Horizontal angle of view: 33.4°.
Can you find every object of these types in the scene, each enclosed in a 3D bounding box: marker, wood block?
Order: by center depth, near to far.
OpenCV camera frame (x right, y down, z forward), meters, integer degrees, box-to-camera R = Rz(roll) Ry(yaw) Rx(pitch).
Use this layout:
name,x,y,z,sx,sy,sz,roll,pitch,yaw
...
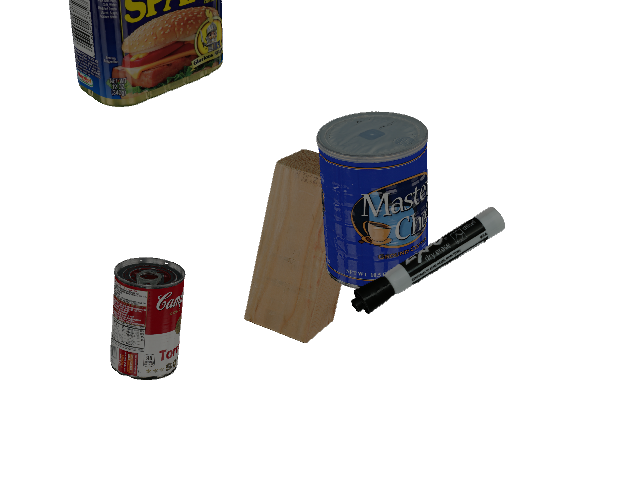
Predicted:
name,x,y,z,sx,sy,sz,roll,pitch,yaw
marker,0.073,0.014,0.735,0.121,0.020,0.020,-31,7,-12
wood block,-0.018,0.005,1.298,0.090,0.206,0.090,19,22,17

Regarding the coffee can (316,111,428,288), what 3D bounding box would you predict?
name,x,y,z,sx,sy,sz,roll,pitch,yaw
coffee can,0.052,-0.038,1.013,0.103,0.140,0.103,-3,29,2

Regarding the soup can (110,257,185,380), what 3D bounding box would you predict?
name,x,y,z,sx,sy,sz,roll,pitch,yaw
soup can,-0.170,0.076,1.041,0.068,0.102,0.068,6,21,-3

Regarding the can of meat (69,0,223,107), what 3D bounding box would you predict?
name,x,y,z,sx,sy,sz,roll,pitch,yaw
can of meat,-0.108,-0.141,0.668,0.101,0.084,0.058,-29,46,-36
